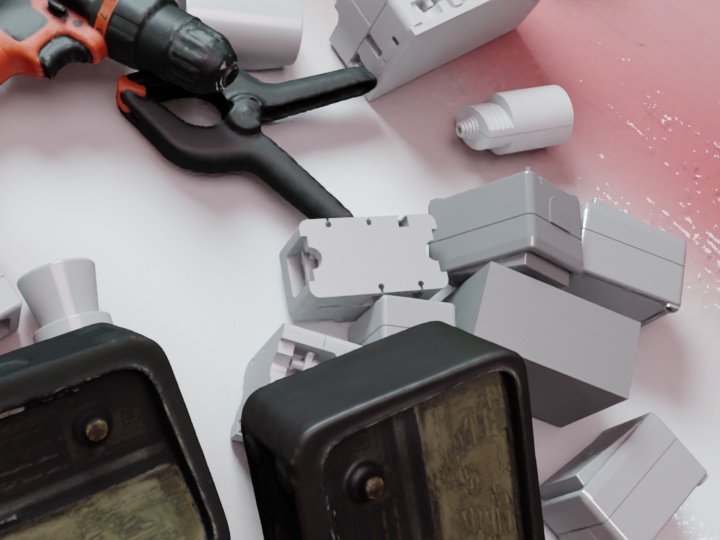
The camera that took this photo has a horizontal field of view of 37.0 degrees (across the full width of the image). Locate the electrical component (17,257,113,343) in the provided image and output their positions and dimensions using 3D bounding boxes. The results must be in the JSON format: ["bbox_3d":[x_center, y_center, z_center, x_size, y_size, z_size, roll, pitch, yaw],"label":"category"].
[{"bbox_3d":[-0.164,0.026,0.607,0.045,0.045,0.055,-15,77,-25],"label":"electrical component"}]

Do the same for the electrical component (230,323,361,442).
[{"bbox_3d":[-0.033,0.072,0.613,0.056,0.089,0.050,18,65,-13],"label":"electrical component"}]

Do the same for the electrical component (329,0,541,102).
[{"bbox_3d":[0.060,-0.191,0.748,0.150,0.089,0.061,-31,83,-27],"label":"electrical component"}]

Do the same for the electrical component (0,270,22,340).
[{"bbox_3d":[-0.234,0.011,0.586,0.066,0.047,0.076,-33,84,-28],"label":"electrical component"}]

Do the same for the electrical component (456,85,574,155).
[{"bbox_3d":[0.105,-0.104,0.757,0.081,0.043,0.043,-12,75,-24],"label":"electrical component"}]

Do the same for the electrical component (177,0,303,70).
[{"bbox_3d":[-0.082,-0.177,0.716,0.077,0.044,0.079,2,69,-20],"label":"electrical component"}]

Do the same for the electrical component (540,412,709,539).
[{"bbox_3d":[0.166,0.132,0.679,0.096,0.061,0.061,-40,87,-28],"label":"electrical component"}]

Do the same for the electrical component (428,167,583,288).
[{"bbox_3d":[0.088,-0.016,0.694,0.062,0.096,0.061,23,60,-44],"label":"electrical component"}]

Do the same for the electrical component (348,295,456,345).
[{"bbox_3d":[0.024,0.063,0.651,0.047,0.065,0.076,8,68,-18],"label":"electrical component"}]

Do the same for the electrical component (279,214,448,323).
[{"bbox_3d":[0.000,0.000,0.672,0.089,0.055,0.050,-4,71,-22],"label":"electrical component"}]

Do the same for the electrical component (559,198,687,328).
[{"bbox_3d":[0.177,-0.001,0.734,0.096,0.061,0.061,20,65,-12],"label":"electrical component"}]
